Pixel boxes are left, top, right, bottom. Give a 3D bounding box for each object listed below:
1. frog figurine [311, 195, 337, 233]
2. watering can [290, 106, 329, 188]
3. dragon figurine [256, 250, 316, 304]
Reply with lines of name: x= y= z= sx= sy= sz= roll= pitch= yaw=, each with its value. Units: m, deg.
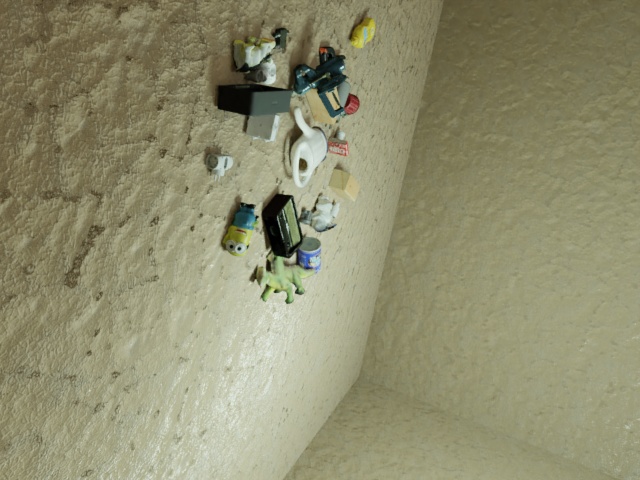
frog figurine: x=0.007 y=-0.118 z=2.351 sx=0.139 sy=0.121 sz=0.159 roll=-22 pitch=90 yaw=-54
watering can: x=-0.047 y=-0.369 z=1.959 sx=0.229 sy=0.104 sz=0.340 roll=-51 pitch=151 yaw=-49
dragon figurine: x=-0.137 y=0.112 z=2.093 sx=0.417 sy=0.122 sz=0.239 roll=-37 pitch=130 yaw=-54
